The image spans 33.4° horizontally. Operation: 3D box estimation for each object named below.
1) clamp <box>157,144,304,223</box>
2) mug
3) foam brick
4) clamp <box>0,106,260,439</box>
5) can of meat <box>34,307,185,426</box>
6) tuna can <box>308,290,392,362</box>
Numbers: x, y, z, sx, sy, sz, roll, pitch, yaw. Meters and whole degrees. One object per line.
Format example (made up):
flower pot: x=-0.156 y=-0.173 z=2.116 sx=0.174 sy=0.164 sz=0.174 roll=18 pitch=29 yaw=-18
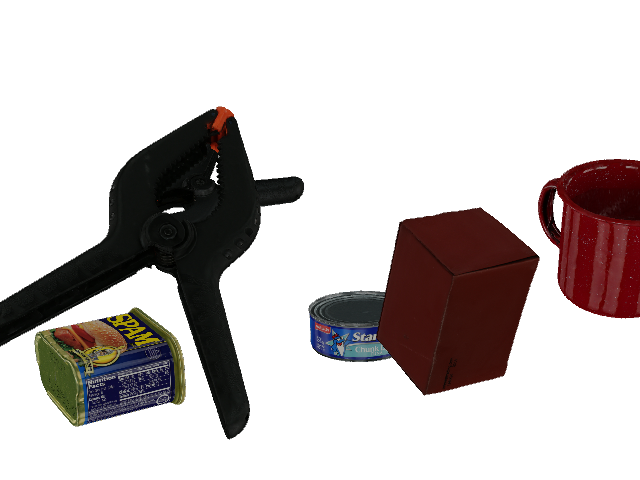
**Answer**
clamp: x=-0.114 y=-0.049 z=0.990 sx=0.171 sy=0.039 sz=0.120 roll=-24 pitch=45 yaw=-33
mug: x=0.200 y=-0.004 z=0.747 sx=0.093 sy=0.081 sz=0.117 roll=-27 pitch=38 yaw=-34
foam brick: x=0.067 y=0.030 z=0.542 sx=0.052 sy=0.078 sz=0.051 roll=-9 pitch=38 yaw=-27
clamp: x=-0.085 y=0.011 z=0.648 sx=0.164 sy=0.209 sz=0.036 roll=25 pitch=-29 yaw=5
can of meat: x=-0.163 y=0.096 z=0.817 sx=0.083 sy=0.057 sz=0.102 roll=-11 pitch=20 yaw=-30
tuna can: x=0.033 y=0.071 z=0.884 sx=0.086 sy=0.034 sz=0.086 roll=-2 pitch=15 yaw=0
